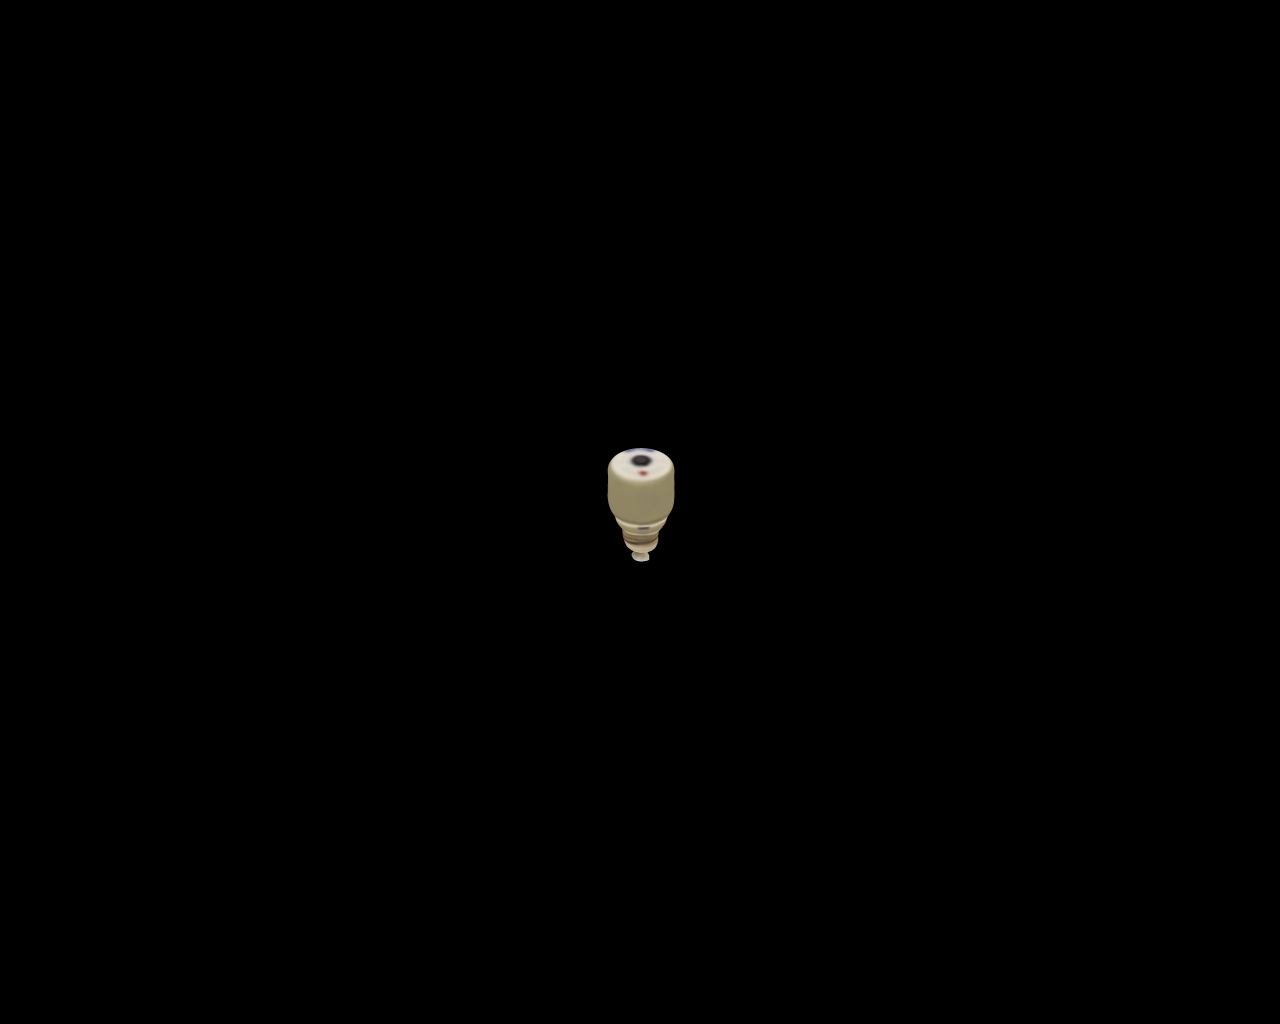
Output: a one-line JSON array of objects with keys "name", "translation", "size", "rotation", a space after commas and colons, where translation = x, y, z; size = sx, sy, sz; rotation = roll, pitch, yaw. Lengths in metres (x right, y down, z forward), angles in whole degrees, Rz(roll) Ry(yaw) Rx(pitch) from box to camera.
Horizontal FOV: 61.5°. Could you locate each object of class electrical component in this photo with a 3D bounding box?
[{"name": "electrical component", "translation": [0.001, -0.003, 0.650], "size": [0.040, 0.078, 0.040], "rotation": [0, 36, 0]}]
